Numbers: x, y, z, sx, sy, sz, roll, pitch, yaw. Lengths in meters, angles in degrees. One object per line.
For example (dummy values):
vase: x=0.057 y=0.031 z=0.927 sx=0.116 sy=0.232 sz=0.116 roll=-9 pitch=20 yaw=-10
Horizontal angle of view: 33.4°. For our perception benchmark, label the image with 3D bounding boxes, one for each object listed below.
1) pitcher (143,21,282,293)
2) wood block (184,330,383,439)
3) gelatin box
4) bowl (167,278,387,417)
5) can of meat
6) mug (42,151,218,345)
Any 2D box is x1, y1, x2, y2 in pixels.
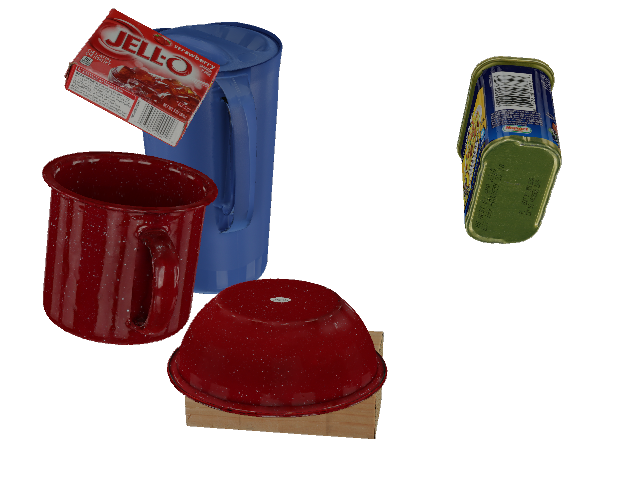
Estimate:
pitcher: x=-0.099 y=-0.070 z=0.994 sx=0.145 sy=0.243 sz=0.149 roll=12 pitch=32 yaw=18
wood block: x=-0.038 y=0.151 z=1.166 sx=0.206 sy=0.091 sz=0.090 roll=3 pitch=22 yaw=7
gelatin box: x=-0.124 y=-0.116 z=0.750 sx=0.089 sy=0.073 sz=0.030 roll=28 pitch=-46 yaw=-7
bowl: x=-0.030 y=0.068 z=0.774 sx=0.162 sy=0.055 sz=0.162 roll=2 pitch=17 yaw=-1
can of meat: x=0.128 y=-0.060 z=0.730 sx=0.057 sy=0.084 sz=0.102 roll=5 pitch=-43 yaw=0
mug: x=-0.101 y=0.009 z=0.572 sx=0.093 sy=0.081 sz=0.117 roll=-2 pitch=24 yaw=-31
